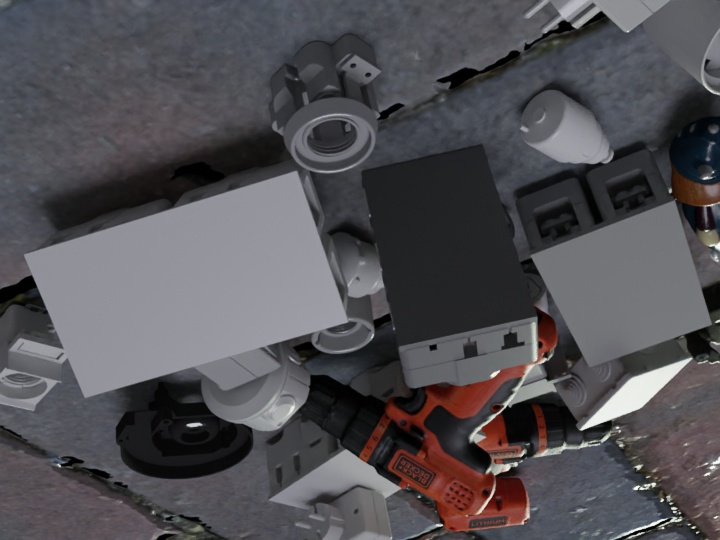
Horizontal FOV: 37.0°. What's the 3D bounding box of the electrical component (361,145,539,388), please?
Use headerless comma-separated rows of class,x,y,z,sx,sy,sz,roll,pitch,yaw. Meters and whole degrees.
electrical component,0.059,-0.002,0.731,0.089,0.150,0.061,-12,143,1

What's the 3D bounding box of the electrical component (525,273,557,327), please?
electrical component,0.139,0.033,0.894,0.044,0.044,0.065,-14,139,4

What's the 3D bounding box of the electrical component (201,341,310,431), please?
electrical component,-0.085,0.089,0.876,0.080,0.080,0.051,-26,147,18

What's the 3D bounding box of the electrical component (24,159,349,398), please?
electrical component,-0.111,0.003,0.724,0.186,0.060,0.105,-16,107,7

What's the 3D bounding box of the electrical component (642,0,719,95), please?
electrical component,0.234,-0.158,0.662,0.099,0.064,0.099,-19,145,-14

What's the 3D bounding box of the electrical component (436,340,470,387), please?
electrical component,0.086,0.095,0.940,0.044,0.077,0.079,-13,-179,12

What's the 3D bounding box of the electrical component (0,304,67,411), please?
electrical component,-0.254,0.064,0.808,0.042,0.063,0.081,20,134,-36

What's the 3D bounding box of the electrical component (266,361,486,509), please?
electrical component,0.010,0.160,1.011,0.105,0.060,0.186,24,131,-38

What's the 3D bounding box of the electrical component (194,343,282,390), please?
electrical component,-0.105,0.039,0.816,0.061,0.061,0.096,-24,142,17

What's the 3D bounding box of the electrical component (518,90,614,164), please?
electrical component,0.143,-0.091,0.727,0.078,0.040,0.040,22,132,-37

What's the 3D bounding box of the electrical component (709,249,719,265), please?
electrical component,0.314,-0.009,0.862,0.048,0.062,0.048,-11,133,-12

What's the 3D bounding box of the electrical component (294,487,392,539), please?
electrical component,-0.028,0.242,1.017,0.083,0.047,0.076,-36,137,30

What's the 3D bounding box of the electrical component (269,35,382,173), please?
electrical component,-0.020,-0.097,0.661,0.058,0.057,0.078,24,131,-39

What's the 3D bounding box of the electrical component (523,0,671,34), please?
electrical component,0.130,-0.165,0.618,0.077,0.047,0.066,-37,140,26

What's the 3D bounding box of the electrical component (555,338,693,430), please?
electrical component,0.235,0.092,0.972,0.100,0.048,0.099,-12,148,-35

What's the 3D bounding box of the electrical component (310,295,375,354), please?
electrical component,-0.017,0.033,0.845,0.055,0.047,0.055,-7,144,-5

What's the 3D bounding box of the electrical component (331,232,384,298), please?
electrical component,0.000,0.000,0.809,0.062,0.048,0.048,14,137,-42

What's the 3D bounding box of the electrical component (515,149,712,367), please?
electrical component,0.200,-0.006,0.839,0.105,0.060,0.186,-21,143,13

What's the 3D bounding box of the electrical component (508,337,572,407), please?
electrical component,0.142,0.084,0.962,0.081,0.042,0.063,-21,139,11
